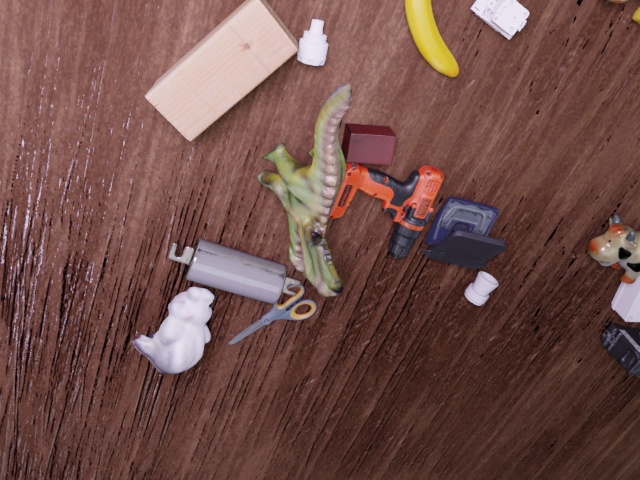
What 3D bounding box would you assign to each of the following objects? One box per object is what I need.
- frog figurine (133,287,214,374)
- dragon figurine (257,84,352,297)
[{"bbox_3d":[-0.247,0.166,0.958,0.159,0.125,0.135,-38,151,5],"label":"frog figurine"},{"bbox_3d":[0.002,-0.039,0.766,0.123,0.406,0.244,-14,84,-15],"label":"dragon figurine"}]
